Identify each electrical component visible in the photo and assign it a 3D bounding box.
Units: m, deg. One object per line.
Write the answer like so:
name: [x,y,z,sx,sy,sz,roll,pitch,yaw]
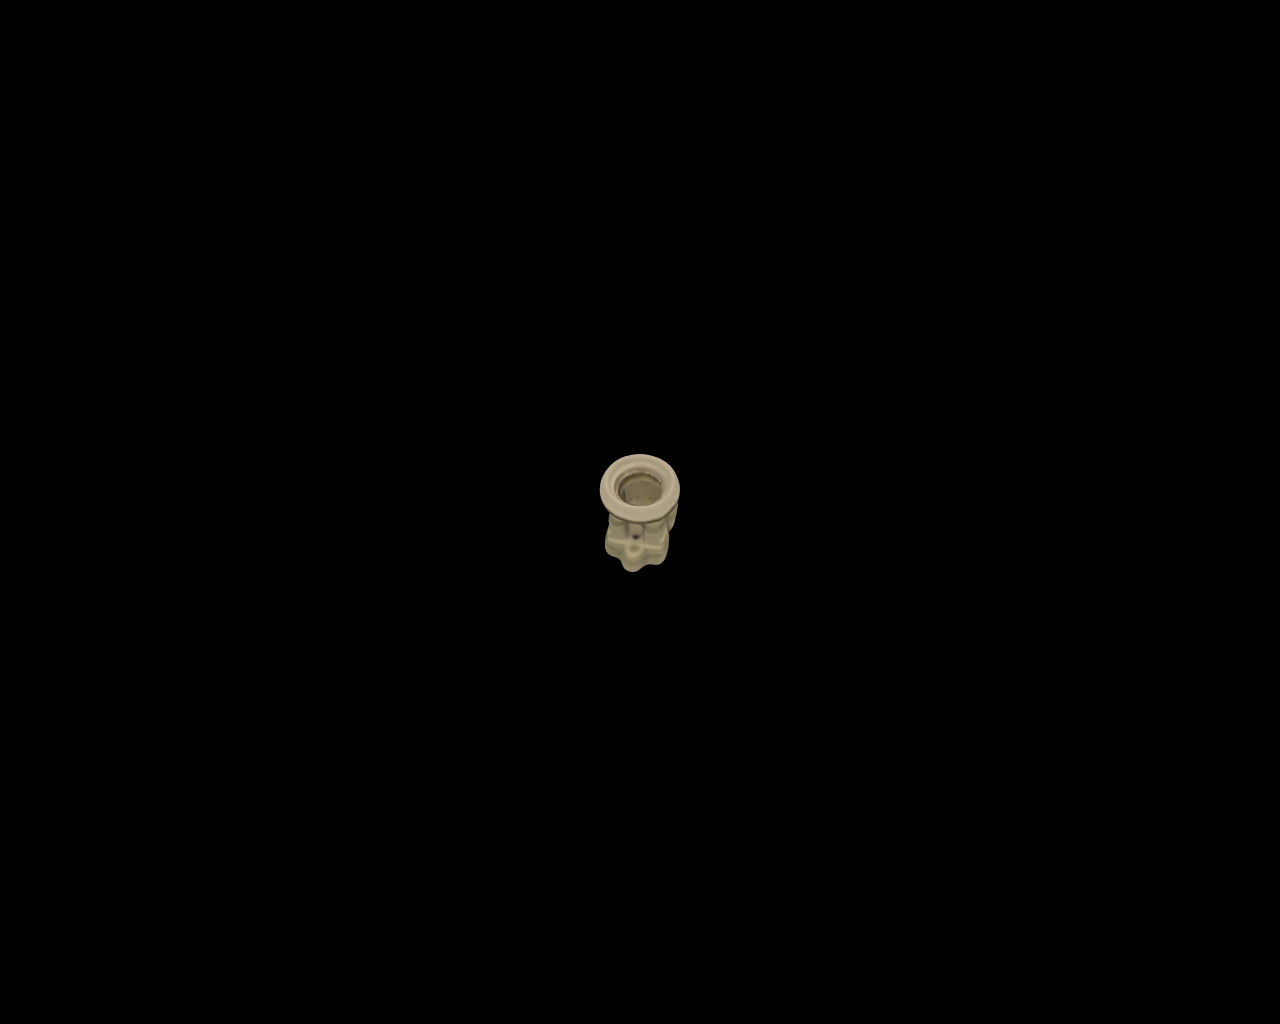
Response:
electrical component: [0.001,-0.003,0.650,0.048,0.066,0.055,9,-36,7]
